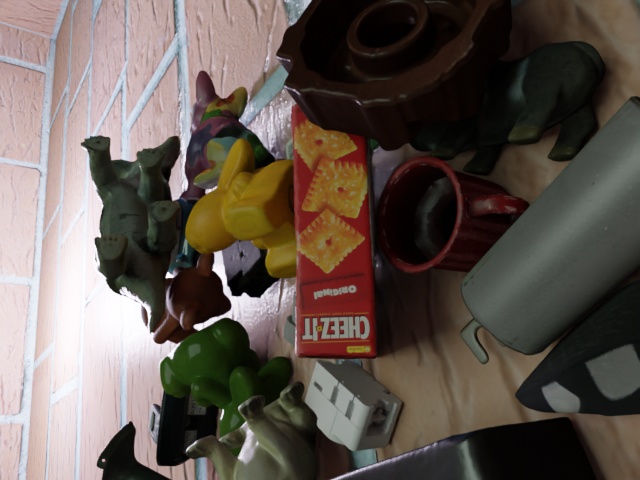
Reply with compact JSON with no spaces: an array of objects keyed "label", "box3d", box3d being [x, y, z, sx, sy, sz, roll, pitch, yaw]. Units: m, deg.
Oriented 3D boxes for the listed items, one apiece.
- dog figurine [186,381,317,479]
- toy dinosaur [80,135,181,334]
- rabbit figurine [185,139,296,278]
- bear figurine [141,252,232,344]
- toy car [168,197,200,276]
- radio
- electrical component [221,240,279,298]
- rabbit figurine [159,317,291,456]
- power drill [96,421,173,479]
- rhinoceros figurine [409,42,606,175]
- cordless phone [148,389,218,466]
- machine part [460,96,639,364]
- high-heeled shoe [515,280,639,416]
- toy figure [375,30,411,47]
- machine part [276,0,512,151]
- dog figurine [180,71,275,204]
[{"label":"dog figurine","box3d":[-0.024,0.262,0.555,0.121,0.172,0.191,-45,69,22]},{"label":"toy dinosaur","box3d":[-0.254,-0.005,0.742,0.192,0.131,0.405,100,161,-51]},{"label":"rabbit figurine","box3d":[-0.089,-0.040,0.630,0.173,0.121,0.162,-15,56,33]},{"label":"bear figurine","box3d":[-0.175,0.091,0.772,0.196,0.132,0.120,-19,55,47]},{"label":"toy car","box3d":[-0.244,-0.008,0.920,0.109,0.103,0.161,4,88,54]},{"label":"radio","box3d":[0.080,0.198,0.399,0.229,0.131,0.073,-41,52,42]},{"label":"electrical component","box3d":[-0.084,0.000,0.734,0.134,0.058,0.115,-48,49,39]},{"label":"rabbit figurine","box3d":[-0.105,0.194,0.703,0.159,0.121,0.170,-40,70,36]},{"label":"power drill","box3d":[-0.198,0.335,0.733,0.086,0.207,0.231,-62,-3,-57]},{"label":"rhinoceros figurine","box3d":[0.130,-0.114,0.444,0.190,0.073,0.112,9,92,55]},{"label":"cordless phone","box3d":[-0.240,0.271,0.876,0.184,0.088,0.146,-2,82,58]},{"label":"machine part","box3d":[0.174,-0.004,0.356,0.243,0.079,0.079,-56,43,33]},{"label":"high-heeled shoe","box3d":[0.228,0.087,0.295,0.145,0.086,0.248,47,145,13]},{"label":"toy figure","box3d":[0.077,-0.199,0.511,0.064,0.154,0.057,41,162,19]},{"label":"machine part","box3d":[0.056,-0.153,0.414,0.179,0.056,0.179,-12,58,19]},{"label":"dog figurine","box3d":[-0.139,-0.159,0.804,0.191,0.108,0.219,-25,61,51]}]
